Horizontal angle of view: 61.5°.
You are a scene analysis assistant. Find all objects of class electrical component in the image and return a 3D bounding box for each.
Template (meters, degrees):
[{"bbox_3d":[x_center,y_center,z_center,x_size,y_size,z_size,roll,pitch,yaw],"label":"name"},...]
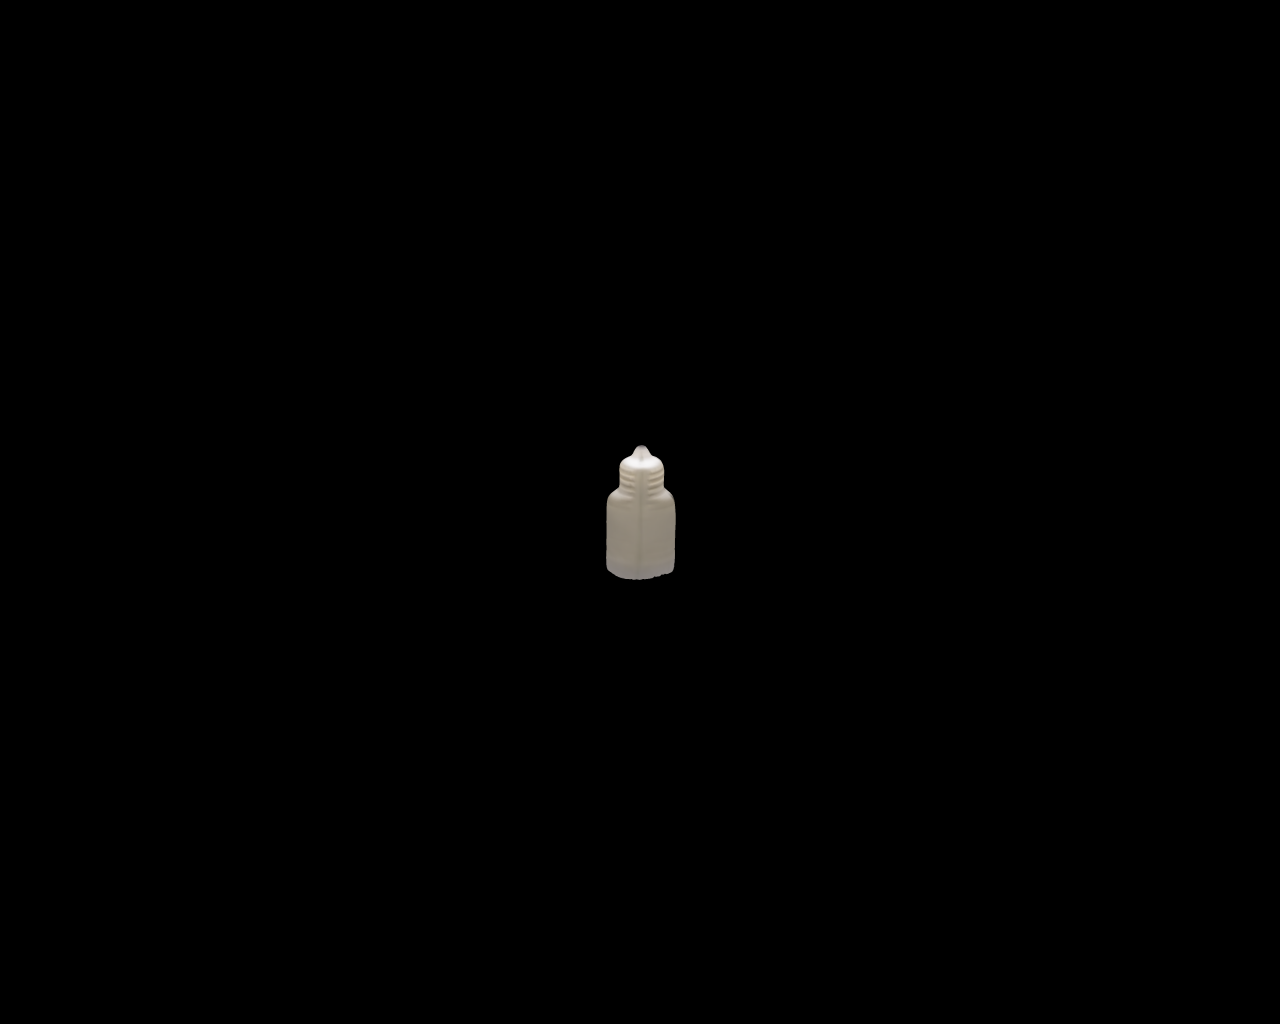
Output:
[{"bbox_3d":[0.001,-0.003,0.650,0.043,0.080,0.043,0,16,0],"label":"electrical component"}]
